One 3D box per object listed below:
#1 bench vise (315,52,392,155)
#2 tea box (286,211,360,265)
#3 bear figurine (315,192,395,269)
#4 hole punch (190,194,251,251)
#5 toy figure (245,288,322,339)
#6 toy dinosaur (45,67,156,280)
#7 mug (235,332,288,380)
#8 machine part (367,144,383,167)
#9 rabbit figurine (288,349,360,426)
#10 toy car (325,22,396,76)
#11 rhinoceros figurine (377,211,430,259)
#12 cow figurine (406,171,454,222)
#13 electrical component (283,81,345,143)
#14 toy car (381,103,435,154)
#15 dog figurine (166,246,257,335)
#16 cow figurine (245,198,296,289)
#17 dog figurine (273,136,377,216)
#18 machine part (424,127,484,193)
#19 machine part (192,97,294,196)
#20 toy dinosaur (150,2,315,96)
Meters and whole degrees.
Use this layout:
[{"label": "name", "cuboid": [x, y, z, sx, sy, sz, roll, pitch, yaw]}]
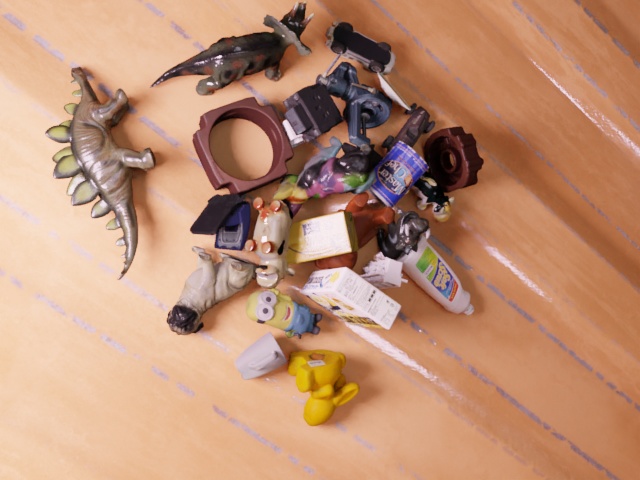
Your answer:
[{"label": "bench vise", "cuboid": [0.089, -0.323, 1.338, 0.223, 0.129, 0.240, 22, 56, -38]}, {"label": "tea box", "cuboid": [-0.003, -0.004, 1.256, 0.170, 0.068, 0.098, -14, 88, 22]}, {"label": "bear figurine", "cuboid": [0.080, -0.005, 1.308, 0.120, 0.132, 0.196, 32, 68, -14]}, {"label": "hole punch", "cuboid": [-0.210, -0.038, 1.202, 0.092, 0.142, 0.116, 43, 65, -33]}, {"label": "toy figure", "cuboid": [-0.086, 0.175, 1.248, 0.180, 0.089, 0.082, 23, 46, -27]}, {"label": "toy dinosaur", "cuboid": [-0.452, -0.156, 1.137, 0.199, 0.105, 0.471, -23, 84, -14]}, {"label": "mug", "cuboid": [-0.135, 0.271, 1.209, 0.107, 0.110, 0.080, -31, 101, -8]}, {"label": "machine part", "cuboid": [0.146, -0.201, 1.402, 0.139, 0.039, 0.084, 34, 68, -13]}, {"label": "rabbit figurine", "cuboid": [0.003, 0.348, 1.262, 0.162, 0.122, 0.173, -3, 99, -31]}, {"label": "toy car", "cuboid": [0.106, -0.501, 1.411, 0.202, 0.056, 0.073, 21, 83, -16]}, {"label": "rhinoceros figurine", "cuboid": [0.202, -0.011, 1.325, 0.073, 0.190, 0.112, 12, 62, -16]}, {"label": "cow figurine", "cuboid": [0.299, -0.119, 1.418, 0.167, 0.098, 0.068, 41, 67, -11]}, {"label": "electrical component", "cuboid": [-0.019, -0.294, 1.244, 0.134, 0.058, 0.114, -42, 102, -41]}, {"label": "toy car", "cuboid": [0.241, -0.284, 1.432, 0.089, 0.053, 0.202, 41, 66, -9]}, {"label": "dog figurine", "cuboid": [-0.237, 0.126, 1.197, 0.172, 0.121, 0.190, 15, 93, -15]}, {"label": "cow figurine", "cuboid": [-0.105, 0.013, 1.208, 0.127, 0.086, 0.195, 21, 75, -60]}, {"label": "dog figurine", "cuboid": [-0.001, -0.128, 1.257, 0.219, 0.192, 0.108, -40, 133, -12]}, {"label": "machine part", "cuboid": [0.348, -0.211, 1.412, 0.056, 0.179, 0.179, -17, 90, -25]}, {"label": "machine part", "cuboid": [-0.180, -0.214, 1.253, 0.201, 0.087, 0.201, -26, 95, -21]}, {"label": "toy dinosaur", "cuboid": [-0.178, -0.420, 1.220, 0.405, 0.192, 0.131, -29, 93, -23]}]
